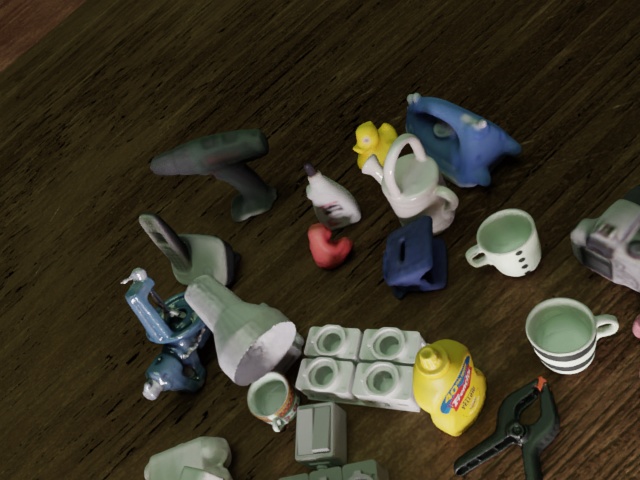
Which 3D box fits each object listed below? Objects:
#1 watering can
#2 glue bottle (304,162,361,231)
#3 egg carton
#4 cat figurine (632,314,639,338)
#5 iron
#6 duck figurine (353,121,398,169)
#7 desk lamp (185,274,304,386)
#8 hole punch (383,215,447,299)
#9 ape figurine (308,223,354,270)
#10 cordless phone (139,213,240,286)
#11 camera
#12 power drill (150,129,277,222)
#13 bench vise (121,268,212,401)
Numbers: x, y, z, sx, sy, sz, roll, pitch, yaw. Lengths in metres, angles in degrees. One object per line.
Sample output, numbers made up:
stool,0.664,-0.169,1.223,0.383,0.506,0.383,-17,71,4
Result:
watering can,0.146,-0.095,0.950,0.172,0.195,0.101,1,59,30
glue bottle,0.011,-0.083,1.030,0.078,0.174,0.037,-22,50,14
egg carton,-0.205,0.373,0.894,0.150,0.070,0.107,-25,49,11
cat figurine,0.420,0.126,0.691,0.067,0.118,0.128,-9,54,24
iron,0.222,-0.202,1.020,0.119,0.142,0.257,-45,48,-6
duck figurine,0.103,-0.196,1.119,0.077,0.086,0.105,27,73,39
desk lamp,-0.114,0.148,0.907,0.118,0.214,0.202,-48,49,-9
hole punch,0.148,0.027,0.931,0.101,0.091,0.108,-10,53,23
ape figurine,0.009,0.004,1.024,0.077,0.092,0.076,31,76,40
cordless phone,-0.254,0.014,1.099,0.147,0.186,0.094,1,58,30
camera,0.442,-0.012,0.790,0.137,0.101,0.142,-47,48,-8
power drill,-0.190,-0.130,1.151,0.229,0.209,0.075,-21,50,15
bench vise,-0.257,0.156,0.976,0.121,0.220,0.207,-17,51,18
